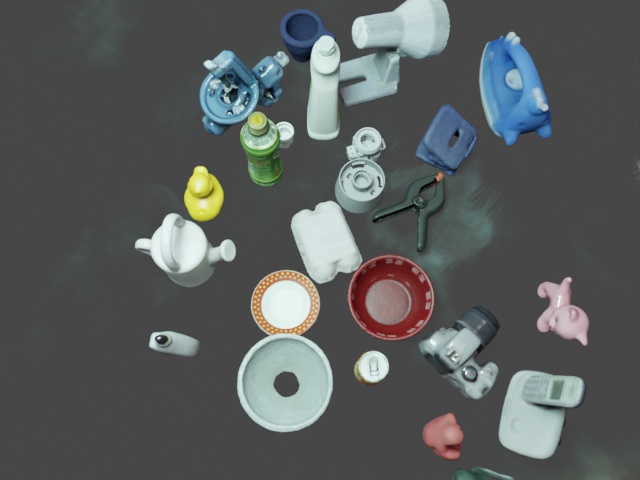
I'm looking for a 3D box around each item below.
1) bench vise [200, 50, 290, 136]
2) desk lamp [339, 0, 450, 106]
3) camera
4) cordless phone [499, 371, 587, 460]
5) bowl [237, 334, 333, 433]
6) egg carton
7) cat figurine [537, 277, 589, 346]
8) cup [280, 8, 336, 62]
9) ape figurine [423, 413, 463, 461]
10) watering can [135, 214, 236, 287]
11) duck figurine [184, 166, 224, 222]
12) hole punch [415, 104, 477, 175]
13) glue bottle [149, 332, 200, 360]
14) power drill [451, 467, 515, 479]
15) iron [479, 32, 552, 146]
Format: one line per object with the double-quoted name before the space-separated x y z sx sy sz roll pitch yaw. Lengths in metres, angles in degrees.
"bench vise" -0.157 -0.319 1.110 0.121 0.220 0.207 31 75 8
"desk lamp" 0.136 -0.379 1.138 0.203 0.213 0.118 -19 75 -7
"camera" 0.273 0.195 1.032 0.137 0.101 0.143 -42 79 -12
"cordless phone" 0.378 0.293 0.962 0.094 0.185 0.148 16 74 4
"bowl" -0.061 0.254 1.019 0.167 0.075 0.167 0 74 -1
"egg carton" 0.010 0.004 1.097 0.107 0.069 0.150 -22 75 -7
"cat figurine" 0.450 0.131 1.046 0.067 0.118 0.128 5 73 0
"cup" -0.024 -0.419 1.208 0.117 0.095 0.092 14 74 3
"ape figurine" 0.221 0.340 0.992 0.076 0.092 0.078 17 74 4
"watering can" -0.241 0.013 1.023 0.173 0.194 0.101 -16 74 -6
"duck figurine" -0.229 -0.093 1.111 0.077 0.086 0.104 -1 74 -2
"hole punch" 0.261 -0.202 1.153 0.101 0.091 0.109 30 75 7
"glue bottle" -0.258 0.178 0.985 0.078 0.173 0.037 5 73 1
"power drill" 0.309 0.420 0.910 0.229 0.208 0.076 16 74 3
"iron" 0.400 -0.332 1.169 0.118 0.141 0.258 -12 74 -5
